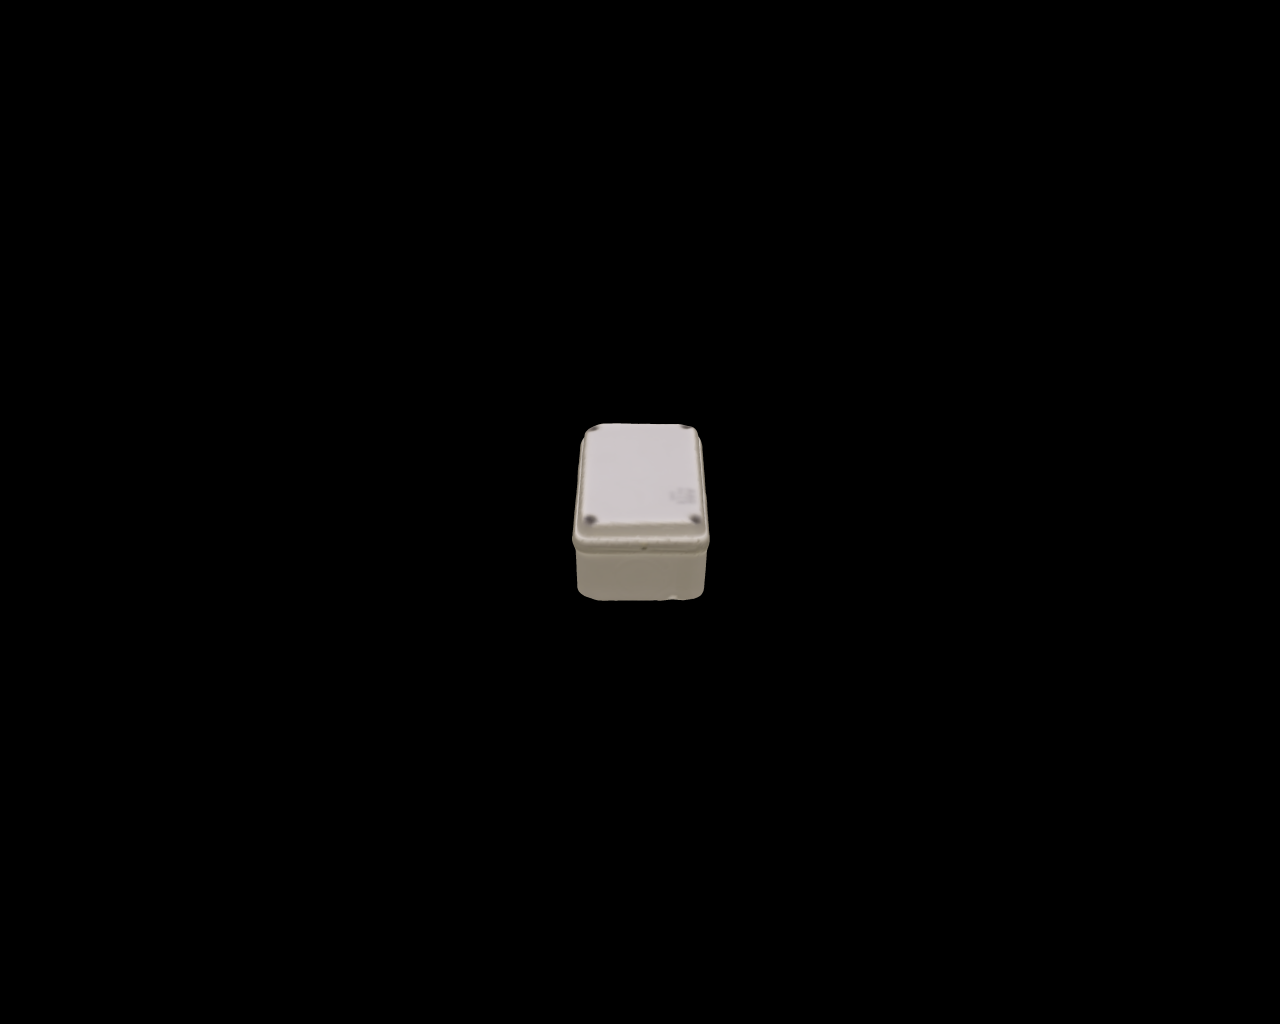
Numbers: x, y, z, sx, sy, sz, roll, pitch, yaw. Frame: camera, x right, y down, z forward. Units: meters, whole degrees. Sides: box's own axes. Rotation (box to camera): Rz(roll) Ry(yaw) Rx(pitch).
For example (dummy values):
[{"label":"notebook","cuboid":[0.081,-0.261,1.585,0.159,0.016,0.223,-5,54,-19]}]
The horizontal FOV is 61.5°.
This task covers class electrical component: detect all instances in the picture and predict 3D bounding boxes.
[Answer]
[{"label":"electrical component","cuboid":[0.001,-0.003,0.650,0.078,0.057,0.113,0,37,0]}]
